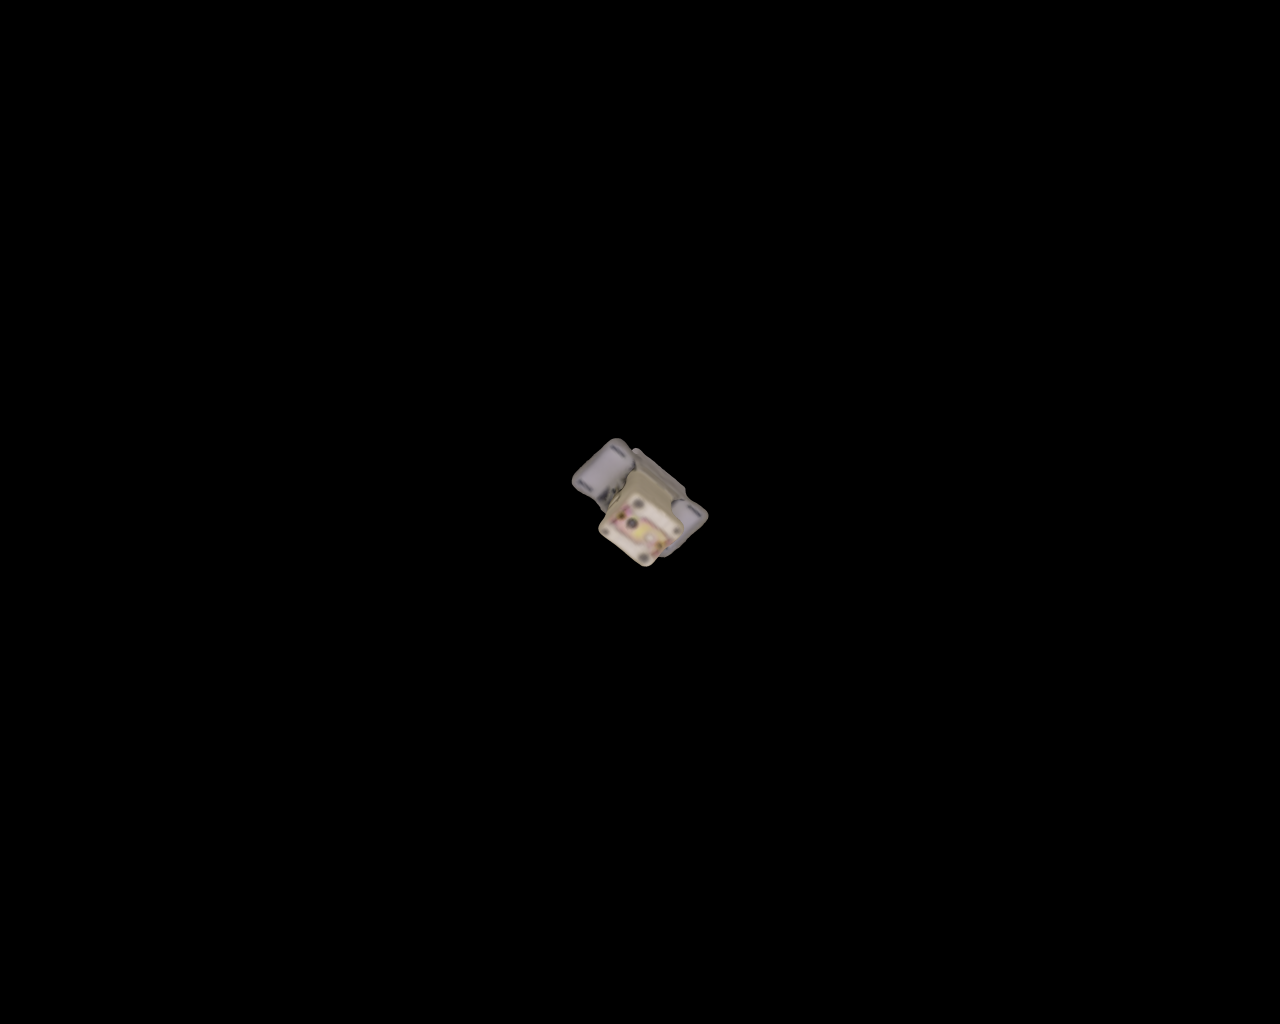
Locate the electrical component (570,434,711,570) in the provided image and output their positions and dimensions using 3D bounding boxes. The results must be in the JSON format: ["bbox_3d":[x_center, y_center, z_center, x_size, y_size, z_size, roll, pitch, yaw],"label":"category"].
[{"bbox_3d":[0.001,-0.003,0.650,0.081,0.042,0.064,38,22,-18],"label":"electrical component"}]
